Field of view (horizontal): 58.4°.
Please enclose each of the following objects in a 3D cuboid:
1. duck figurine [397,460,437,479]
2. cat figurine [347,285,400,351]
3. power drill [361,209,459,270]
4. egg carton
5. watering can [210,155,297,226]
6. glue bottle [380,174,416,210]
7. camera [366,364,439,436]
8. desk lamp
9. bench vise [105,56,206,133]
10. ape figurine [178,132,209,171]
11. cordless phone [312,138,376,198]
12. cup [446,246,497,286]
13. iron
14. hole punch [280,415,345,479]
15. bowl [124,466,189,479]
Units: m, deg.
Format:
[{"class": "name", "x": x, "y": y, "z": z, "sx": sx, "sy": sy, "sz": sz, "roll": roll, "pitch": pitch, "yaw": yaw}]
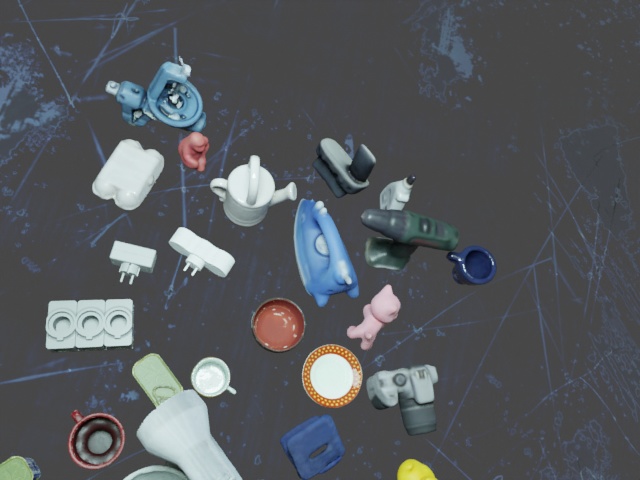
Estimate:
[{"class": "duck figurine", "x": 0.207, "y": 0.490, "z": 1.144, "sx": 0.078, "sy": 0.086, "sz": 0.104, "roll": -34, "pitch": 82, "yaw": -23}, {"class": "cat figurine", "x": 0.125, "y": 0.164, "z": 1.221, "sx": 0.067, "sy": 0.117, "sz": 0.128, "roll": 36, "pitch": 66, "yaw": 0}, {"class": "power drill", "x": 0.172, "y": -0.002, "z": 1.244, "sx": 0.230, "sy": 0.208, "sz": 0.075, "roll": 6, "pitch": 69, "yaw": -12}, {"class": "egg carton", "x": -0.403, "y": -0.138, "z": 1.215, "sx": 0.107, "sy": 0.069, "sz": 0.150, "roll": 25, "pitch": 67, "yaw": -5}, {"class": "watering can", "x": -0.138, "y": -0.110, "z": 1.207, "sx": 0.173, "sy": 0.194, "sz": 0.101, "roll": -14, "pitch": 75, "yaw": -19}, {"class": "glue bottle", "x": 0.181, "y": -0.107, "z": 1.303, "sx": 0.037, "sy": 0.173, "sz": 0.078, "roll": 5, "pitch": 70, "yaw": -13}, {"class": "camera", "x": 0.186, "y": 0.333, "z": 1.186, "sx": 0.143, "sy": 0.100, "sz": 0.137, "roll": -6, "pitch": 72, "yaw": -17}, {"class": "desk lamp", "x": -0.217, "y": 0.375, "z": 1.003, "sx": 0.118, "sy": 0.213, "sz": 0.203, "roll": -36, "pitch": 83, "yaw": -23}, {"class": "bench vise", "x": -0.342, "y": -0.302, "z": 1.208, "sx": 0.208, "sy": 0.219, "sz": 0.121, "roll": -6, "pitch": 72, "yaw": -17}, {"class": "ape figurine", "x": -0.274, "y": -0.204, "z": 1.261, "sx": 0.076, "sy": 0.092, "sz": 0.078, "roll": 41, "pitch": 66, "yaw": 2}, {"class": "cordless phone", "x": 0.065, "y": -0.189, "z": 1.294, "sx": 0.094, "sy": 0.185, "sz": 0.147, "roll": -39, "pitch": 84, "yaw": -23}, {"class": "cup", "x": 0.334, "y": 0.065, "z": 1.325, "sx": 0.118, "sy": 0.095, "sz": 0.092, "roll": 20, "pitch": 67, "yaw": -7}, {"class": "iron", "x": 0.011, "y": 0.004, "z": 1.235, "sx": 0.119, "sy": 0.141, "sz": 0.258, "roll": -14, "pitch": 75, "yaw": -19}, {"class": "hole punch", "x": -0.008, "y": 0.403, "z": 1.115, "sx": 0.109, "sy": 0.091, "sz": 0.101, "roll": -28, "pitch": 80, "yaw": -22}, {"class": "bowl", "x": -0.294, "y": 0.489, "z": 1.017, "sx": 0.168, "sy": 0.074, "sz": 0.167, "roll": 5, "pitch": 70, "yaw": -13}]
